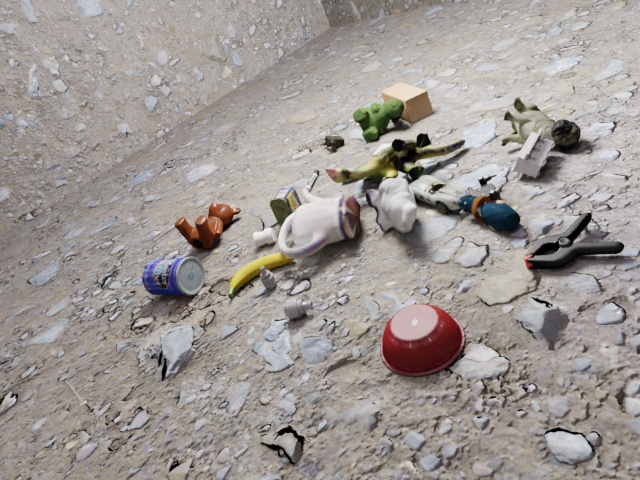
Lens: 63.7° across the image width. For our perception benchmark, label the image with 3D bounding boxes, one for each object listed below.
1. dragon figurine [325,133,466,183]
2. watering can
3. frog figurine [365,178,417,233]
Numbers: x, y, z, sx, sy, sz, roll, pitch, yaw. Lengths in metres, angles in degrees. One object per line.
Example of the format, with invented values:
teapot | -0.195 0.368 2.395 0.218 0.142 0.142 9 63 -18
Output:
dragon figurine | 0.204 -0.228 1.497 0.413 0.121 0.242 -16 -171 -30
watering can | 0.004 -0.070 1.398 0.223 0.102 0.356 -12 -148 19
frog figurine | 0.198 -0.084 1.245 0.123 0.137 0.159 -5 -179 -25
